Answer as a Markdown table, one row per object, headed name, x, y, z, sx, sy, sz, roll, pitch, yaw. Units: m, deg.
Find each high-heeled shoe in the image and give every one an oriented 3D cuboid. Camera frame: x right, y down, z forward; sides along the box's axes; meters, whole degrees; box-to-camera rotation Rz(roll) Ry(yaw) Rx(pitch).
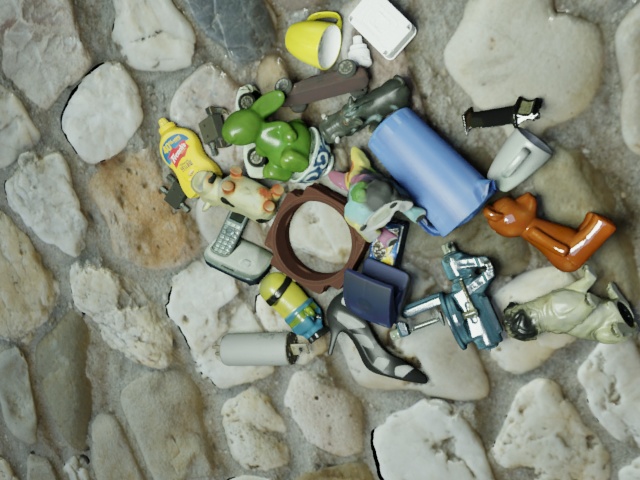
| name | x | y | z | sx | sy | sz | roll | pitch | yaw |
| --- | --- | --- | --- | --- | --- | --- | --- | --- | --- |
| high-heeled shoe | 0.126 | 0.209 | 1.153 | 0.249 | 0.086 | 0.145 | 19 | 76 | -1 |

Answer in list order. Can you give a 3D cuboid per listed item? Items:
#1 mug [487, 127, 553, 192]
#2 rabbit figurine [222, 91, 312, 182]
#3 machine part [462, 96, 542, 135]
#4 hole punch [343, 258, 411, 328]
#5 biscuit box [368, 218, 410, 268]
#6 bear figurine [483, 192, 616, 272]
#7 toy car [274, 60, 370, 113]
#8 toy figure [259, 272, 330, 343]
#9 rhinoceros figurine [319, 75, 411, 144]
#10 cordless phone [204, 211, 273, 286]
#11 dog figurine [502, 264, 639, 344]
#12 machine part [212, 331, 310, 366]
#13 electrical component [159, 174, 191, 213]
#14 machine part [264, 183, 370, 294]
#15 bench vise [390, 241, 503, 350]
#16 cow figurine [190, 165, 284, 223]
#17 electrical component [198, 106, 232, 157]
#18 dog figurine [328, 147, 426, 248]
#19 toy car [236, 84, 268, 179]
| name | x | y | z | sx | sy | sz | roll | pitch | yaw |
| --- | --- | --- | --- | --- | --- | --- | --- | --- | --- |
| mug | 0.358 | -0.138 | 0.983 | 0.081 | 0.109 | 0.107 | 37 | 122 | 5 |
| rabbit figurine | -0.104 | -0.214 | 1.059 | 0.121 | 0.170 | 0.159 | -7 | 68 | 61 |
| machine part | 0.336 | -0.231 | 0.994 | 0.139 | 0.084 | 0.039 | -4 | 130 | 29 |
| hole punch | 0.104 | 0.108 | 1.045 | 0.142 | 0.092 | 0.115 | 20 | 109 | 27 |
| biscuit box | 0.131 | 0.055 | 1.114 | 0.059 | 0.063 | 0.202 | 15 | 103 | 18 |
| bear figurine | 0.405 | -0.035 | 0.976 | 0.196 | 0.120 | 0.132 | 40 | 106 | 15 |
| toy car | 0.001 | -0.311 | 1.086 | 0.202 | 0.089 | 0.053 | -8 | 74 | 22 |
| toy figure | -0.057 | 0.146 | 1.182 | 0.082 | 0.089 | 0.180 | -40 | 82 | 13 |
| rhinoceros figurine | 0.089 | -0.249 | 1.053 | 0.190 | 0.112 | 0.073 | -27 | 92 | 13 |
| cordless phone | -0.162 | -0.002 | 1.209 | 0.147 | 0.088 | 0.184 | 23 | 87 | 15 |
| dog figurine | 0.464 | 0.155 | 1.008 | 0.172 | 0.121 | 0.190 | 45 | 132 | -4 |
| machine part | -0.141 | 0.250 | 1.235 | 0.243 | 0.079 | 0.079 | -5 | 97 | 21 |
| electrical component | -0.337 | -0.109 | 1.275 | 0.094 | 0.021 | 0.063 | 41 | 109 | 10 |
| machine part | -0.002 | -0.003 | 1.140 | 0.201 | 0.087 | 0.201 | 31 | 109 | 12 |
| bench vise | 0.241 | 0.126 | 1.060 | 0.241 | 0.129 | 0.223 | -25 | 88 | 17 |
| cow figurine | -0.184 | -0.096 | 1.157 | 0.195 | 0.085 | 0.127 | 22 | 148 | -3 |
| electrical component | -0.230 | -0.247 | 1.205 | 0.078 | 0.045 | 0.102 | -22 | 88 | 50 |
| dog figurine | 0.082 | -0.096 | 1.020 | 0.108 | 0.191 | 0.219 | -48 | 54 | 16 |
| toy car | -0.139 | -0.232 | 1.156 | 0.056 | 0.073 | 0.201 | -7 | 97 | 20 |
